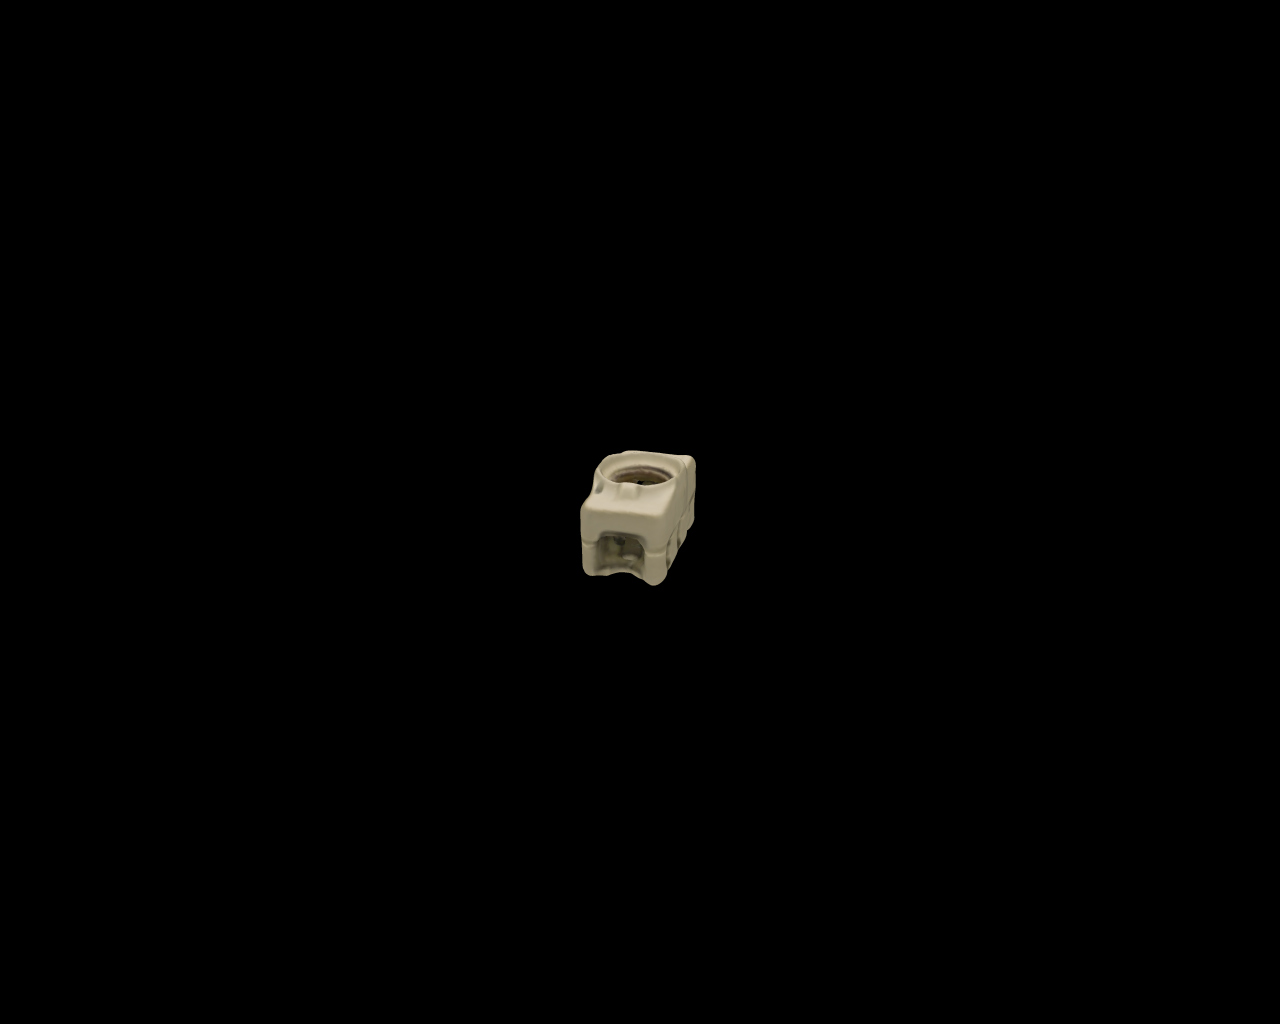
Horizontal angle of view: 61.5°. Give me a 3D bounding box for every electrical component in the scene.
[{"bbox_3d":[0.001,-0.003,0.650,0.050,0.055,0.090,7,27,14],"label":"electrical component"}]
